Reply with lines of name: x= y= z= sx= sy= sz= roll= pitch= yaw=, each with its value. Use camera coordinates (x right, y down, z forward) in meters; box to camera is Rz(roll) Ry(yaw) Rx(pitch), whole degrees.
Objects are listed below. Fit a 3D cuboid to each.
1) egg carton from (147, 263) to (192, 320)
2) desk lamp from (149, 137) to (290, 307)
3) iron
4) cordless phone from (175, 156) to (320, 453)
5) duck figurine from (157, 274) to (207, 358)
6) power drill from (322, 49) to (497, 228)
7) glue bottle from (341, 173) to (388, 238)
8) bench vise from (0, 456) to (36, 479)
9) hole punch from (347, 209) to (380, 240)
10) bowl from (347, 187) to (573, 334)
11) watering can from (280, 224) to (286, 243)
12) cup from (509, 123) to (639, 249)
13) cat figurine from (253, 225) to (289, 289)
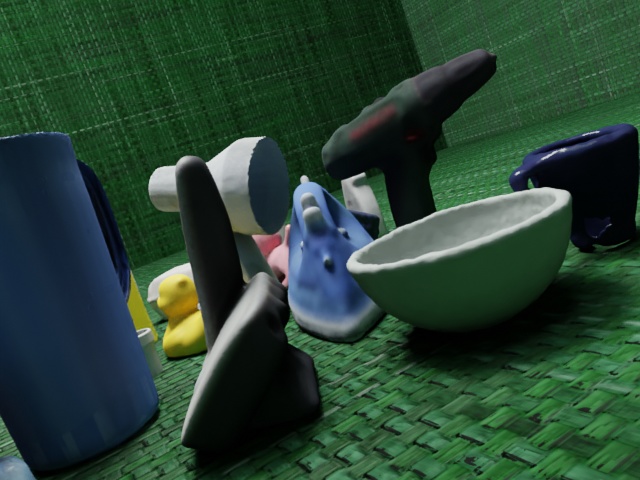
egg carton: x=-0.194 y=0.071 z=0.913 sx=0.150 sy=0.069 sz=0.107 roll=-18 pitch=7 yaw=13
desk lamp: x=-0.122 y=-0.010 z=0.736 sx=0.202 sy=0.213 sz=0.118 roll=-17 pitch=8 yaw=23
iron: x=0.005 y=0.002 z=0.590 sx=0.118 sy=0.141 sz=0.258 roll=-20 pitch=7 yaw=1
cordless phone: x=-0.073 y=0.033 z=0.390 sx=0.094 sy=0.185 sz=0.147 roll=-21 pitch=7 yaw=-6
duck figurine: x=-0.150 y=0.080 z=0.649 sx=0.078 sy=0.086 sz=0.104 roll=-26 pitch=9 yaw=-40
power drill: x=0.124 y=-0.089 z=0.687 sx=0.229 sy=0.208 sz=0.076 roll=-17 pitch=8 yaw=23
glue bottle: x=0.062 y=-0.083 z=0.957 sx=0.037 sy=0.173 sz=0.078 roll=-22 pitch=8 yaw=-19
bench vise: x=-0.243 y=0.096 z=0.236 sx=0.121 sy=0.220 sz=0.208 roll=-17 pitch=8 yaw=21
hole punch: x=0.028 y=-0.014 z=0.862 sx=0.101 sy=0.091 sz=0.108 roll=-26 pitch=9 yaw=-41
bowl: x=0.108 y=0.022 z=0.423 sx=0.167 sy=0.075 sz=0.167 roll=-19 pitch=7 yaw=3
watering can: x=-0.115 y=-0.035 z=0.991 sx=0.101 sy=0.194 sz=0.173 roll=-20 pitch=7 yaw=2
cup: x=0.219 y=-0.036 z=0.484 sx=0.118 sy=0.095 sz=0.091 roll=-22 pitch=7 yaw=-18
cat figurine: x=-0.072 y=0.010 z=0.840 sx=0.067 sy=0.118 sz=0.127 roll=-26 pitch=9 yaw=-40
